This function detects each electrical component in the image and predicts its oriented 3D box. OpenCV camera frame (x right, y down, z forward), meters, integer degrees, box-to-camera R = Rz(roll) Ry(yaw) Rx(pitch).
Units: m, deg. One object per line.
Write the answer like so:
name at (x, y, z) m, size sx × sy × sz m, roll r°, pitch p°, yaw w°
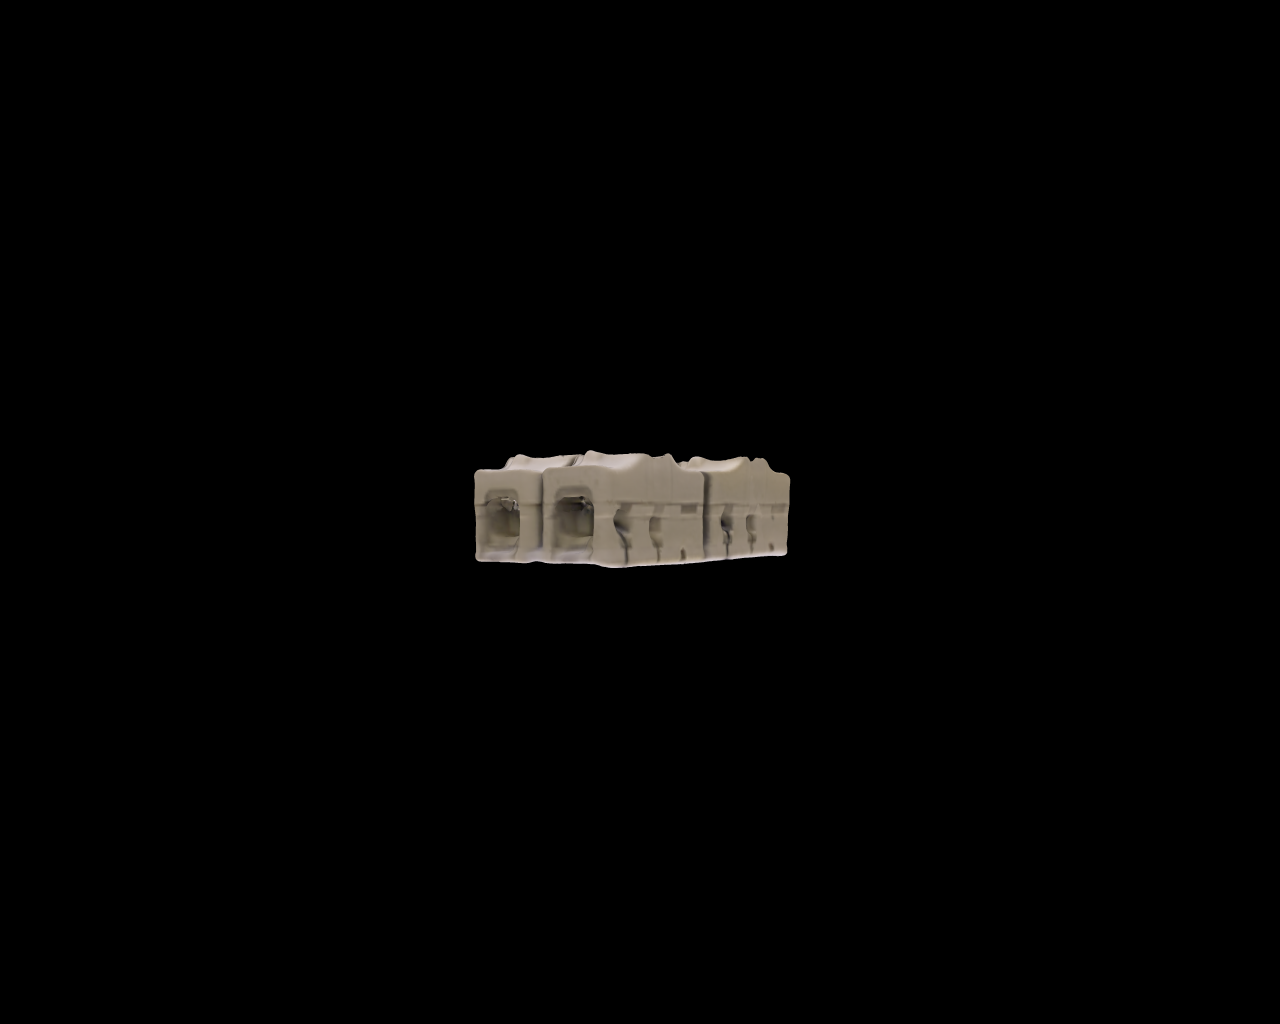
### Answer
electrical component at (0.001, -0.003, 0.650) m, size 0.105 × 0.060 × 0.186 m, roll 0°, pitch 0°, yaw 39°
